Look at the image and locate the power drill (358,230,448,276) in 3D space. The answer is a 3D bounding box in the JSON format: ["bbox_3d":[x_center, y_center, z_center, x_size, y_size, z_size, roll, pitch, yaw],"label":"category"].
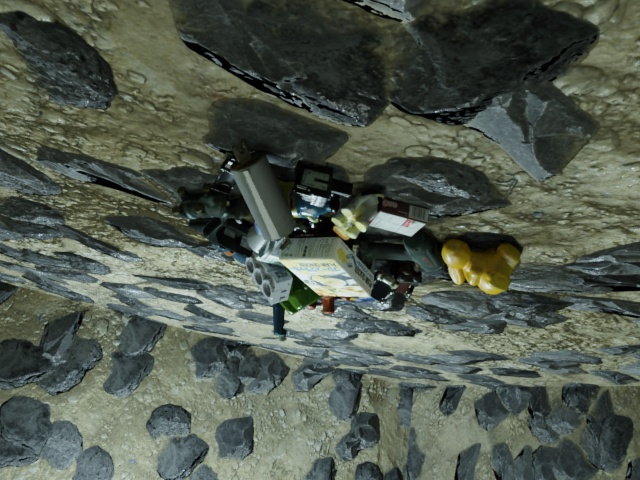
[{"bbox_3d":[0.211,0.044,1.367,0.208,0.086,0.231,5,159,23],"label":"power drill"}]

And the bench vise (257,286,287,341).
[{"bbox_3d":[-0.130,0.209,1.747,0.129,0.240,0.223,0,173,16],"label":"bench vise"}]

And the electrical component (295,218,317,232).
[{"bbox_3d":[-0.047,-0.055,1.225,0.102,0.078,0.045,19,154,33],"label":"electrical component"}]

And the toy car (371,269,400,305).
[{"bbox_3d":[0.178,0.133,1.545,0.073,0.056,0.201,33,160,5],"label":"toy car"}]

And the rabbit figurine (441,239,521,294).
[{"bbox_3d":[0.373,0.050,1.306,0.173,0.122,0.162,25,167,-2],"label":"rabbit figurine"}]

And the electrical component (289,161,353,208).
[{"bbox_3d":[0.003,-0.108,1.078,0.119,0.075,0.047,11,158,-10],"label":"electrical component"}]

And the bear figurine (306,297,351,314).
[{"bbox_3d":[0.057,0.162,1.677,0.120,0.132,0.196,21,163,-40],"label":"bear figurine"}]

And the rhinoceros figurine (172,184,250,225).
[{"bbox_3d":[-0.258,-0.076,1.274,0.191,0.073,0.112,1,156,23],"label":"rhinoceros figurine"}]

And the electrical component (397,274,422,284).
[{"bbox_3d":[0.237,0.103,1.421,0.063,0.021,0.094,3,174,8],"label":"electrical component"}]

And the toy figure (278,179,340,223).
[{"bbox_3d":[-0.045,-0.081,1.159,0.180,0.082,0.089,0,157,17],"label":"toy figure"}]

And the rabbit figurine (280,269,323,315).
[{"bbox_3d":[-0.062,0.110,1.583,0.159,0.170,0.121,-30,172,-19],"label":"rabbit figurine"}]

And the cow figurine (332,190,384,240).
[{"bbox_3d":[0.081,-0.057,1.169,0.068,0.098,0.167,43,162,-2],"label":"cow figurine"}]

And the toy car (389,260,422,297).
[{"bbox_3d":[0.241,0.111,1.559,0.089,0.053,0.202,22,162,10],"label":"toy car"}]

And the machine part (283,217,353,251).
[{"bbox_3d":[-0.003,-0.004,1.370,0.179,0.056,0.179,9,160,3],"label":"machine part"}]

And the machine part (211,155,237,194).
[{"bbox_3d":[-0.181,-0.136,1.135,0.084,0.039,0.139,16,157,-30],"label":"machine part"}]

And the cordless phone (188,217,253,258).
[{"bbox_3d":[-0.266,-0.015,1.455,0.184,0.088,0.146,4,162,46],"label":"cordless phone"}]

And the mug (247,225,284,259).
[{"bbox_3d":[-0.128,-0.012,1.348,0.081,0.109,0.107,25,141,-22],"label":"mug"}]

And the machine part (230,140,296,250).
[{"bbox_3d":[-0.111,-0.086,1.073,0.079,0.079,0.243,-5,123,33],"label":"machine part"}]

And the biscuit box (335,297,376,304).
[{"bbox_3d":[0.129,0.165,1.738,0.062,0.059,0.203,26,153,-36],"label":"biscuit box"}]

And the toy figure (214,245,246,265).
[{"bbox_3d":[-0.246,0.029,1.560,0.154,0.064,0.058,35,-175,-39],"label":"toy figure"}]
